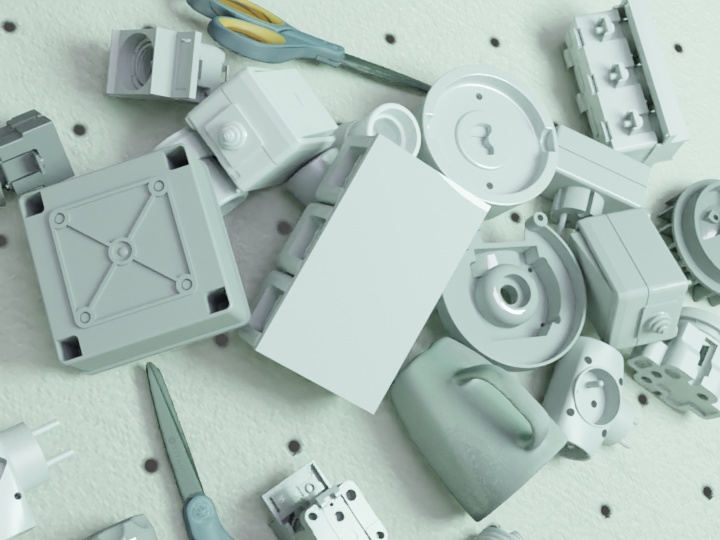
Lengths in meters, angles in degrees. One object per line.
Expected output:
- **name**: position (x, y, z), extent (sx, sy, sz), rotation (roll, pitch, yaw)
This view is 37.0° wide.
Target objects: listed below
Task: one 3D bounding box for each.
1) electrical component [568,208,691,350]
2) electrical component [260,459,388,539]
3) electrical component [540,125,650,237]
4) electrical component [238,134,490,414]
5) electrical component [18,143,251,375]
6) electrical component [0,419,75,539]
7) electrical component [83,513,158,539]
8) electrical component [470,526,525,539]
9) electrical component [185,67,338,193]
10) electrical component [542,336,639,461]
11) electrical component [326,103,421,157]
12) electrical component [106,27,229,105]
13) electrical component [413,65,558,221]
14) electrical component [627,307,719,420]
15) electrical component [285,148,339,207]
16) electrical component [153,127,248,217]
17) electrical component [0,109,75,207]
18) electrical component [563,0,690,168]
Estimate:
- **electrical component**: position (0.189, 0.011, 0.768), extent (0.061, 0.061, 0.096), rotation (-11, 47, -8)
- **electrical component**: position (-0.018, 0.158, 0.650), extent (0.042, 0.064, 0.081), rotation (-33, 87, -28)
- **electrical component**: position (0.166, -0.055, 0.814), extent (0.083, 0.047, 0.075), rotation (22, 70, -14)
- **electrical component**: position (0.000, 0.000, 0.682), extent (0.089, 0.062, 0.150), rotation (31, 86, -20)
- **electrical component**: position (-0.133, -0.006, 0.641), extent (0.109, 0.056, 0.108), rotation (-18, 78, 1)
- **electrical component**: position (-0.200, 0.110, 0.601), extent (0.079, 0.043, 0.077), rotation (-25, 83, -29)
- **electrical component**: position (-0.129, 0.174, 0.609), extent (0.043, 0.043, 0.062), rotation (-21, 84, -28)
- **electrical component**: position (0.077, 0.196, 0.689), extent (0.081, 0.043, 0.043), rotation (-36, 88, -29)
- **electrical component**: position (-0.062, -0.093, 0.696), extent (0.061, 0.061, 0.096), rotation (54, 17, 2)
- **electrical component**: position (0.167, 0.099, 0.761), extent (0.079, 0.044, 0.077), rotation (32, 67, -21)
- **electrical component**: position (0.006, -0.088, 0.747), extent (0.044, 0.065, 0.044), rotation (2, 86, -33)
- **electrical component**: position (-0.125, -0.131, 0.703), extent (0.064, 0.081, 0.042), rotation (1, 96, -50)
- **electrical component**: position (0.082, -0.087, 0.781), extent (0.108, 0.060, 0.108), rotation (8, 69, -21)
- **electrical component**: position (0.245, 0.065, 0.799), extent (0.078, 0.058, 0.057), rotation (36, 65, -8)
- **electrical component**: position (-0.018, -0.049, 0.735), extent (0.045, 0.045, 0.055), rotation (-35, 89, -29)
- **electrical component**: position (-0.106, -0.060, 0.701), extent (0.045, 0.045, 0.055), rotation (-33, 86, -29)
- **electrical component**: position (-0.212, -0.067, 0.654), extent (0.055, 0.066, 0.048), rotation (-27, 119, -21)
- **electrical component**: position (0.208, -0.145, 0.853), extent (0.063, 0.078, 0.121), rotation (-12, 76, -4)
